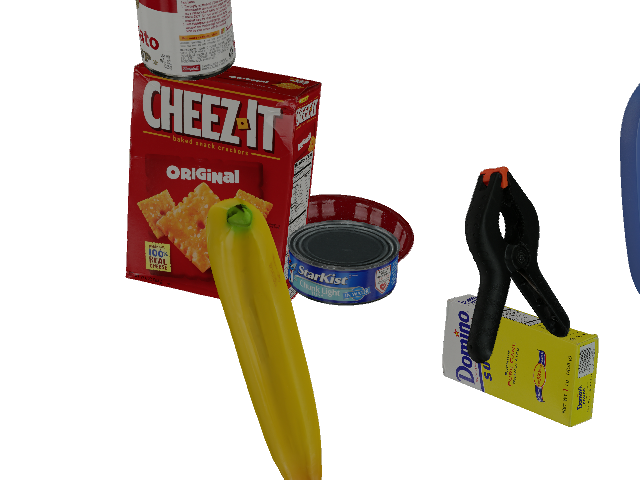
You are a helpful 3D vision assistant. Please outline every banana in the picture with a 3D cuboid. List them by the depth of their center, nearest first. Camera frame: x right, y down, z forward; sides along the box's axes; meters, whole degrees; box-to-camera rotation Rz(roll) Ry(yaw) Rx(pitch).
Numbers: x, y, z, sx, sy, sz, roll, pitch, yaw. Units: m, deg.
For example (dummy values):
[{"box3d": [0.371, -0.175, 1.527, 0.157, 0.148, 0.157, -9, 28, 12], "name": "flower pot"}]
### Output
[{"box3d": [-0.032, 0.051, 0.579, 0.037, 0.198, 0.069, -11, 33, 5], "name": "banana"}]

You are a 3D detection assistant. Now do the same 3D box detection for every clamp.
[{"box3d": [0.160, 0.024, 0.946, 0.120, 0.171, 0.039, -23, 7, -40], "name": "clamp"}]

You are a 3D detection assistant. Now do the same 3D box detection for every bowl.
[{"box3d": [0.019, 0.011, 1.169, 0.162, 0.055, 0.162, 3, 33, -2], "name": "bowl"}]

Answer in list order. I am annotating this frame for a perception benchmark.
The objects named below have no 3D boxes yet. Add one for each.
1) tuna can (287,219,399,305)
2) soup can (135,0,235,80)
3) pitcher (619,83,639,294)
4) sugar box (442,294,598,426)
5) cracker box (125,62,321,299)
[{"box3d": [0.017, 0.016, 0.817, 0.086, 0.034, 0.086, 2, 25, -1], "name": "tuna can"}, {"box3d": [-0.091, -0.168, 0.720, 0.068, 0.102, 0.068, 1, 37, -1], "name": "soup can"}, {"box3d": [0.249, -0.005, 0.606, 0.149, 0.243, 0.144, 0, 22, 17], "name": "pitcher"}, {"box3d": [0.208, 0.124, 1.136, 0.048, 0.093, 0.177, -10, 18, -43], "name": "sugar box"}, {"box3d": [-0.095, -0.053, 1.004, 0.164, 0.214, 0.072, 13, 23, 15], "name": "cracker box"}]
